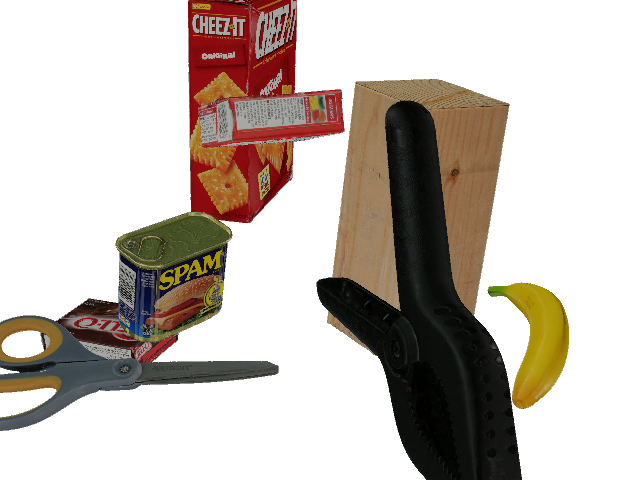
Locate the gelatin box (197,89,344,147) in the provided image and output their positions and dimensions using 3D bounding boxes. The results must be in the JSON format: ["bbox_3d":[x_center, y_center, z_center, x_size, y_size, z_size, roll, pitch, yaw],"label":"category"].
[{"bbox_3d":[-0.034,-0.078,0.685,0.073,0.030,0.089,-6,5,-18],"label":"gelatin box"}]

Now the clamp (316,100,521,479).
[{"bbox_3d":[0.055,0.044,0.546,0.036,0.165,0.210,-6,46,-21],"label":"clamp"}]

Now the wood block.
[{"bbox_3d":[0.076,-0.018,0.859,0.090,0.206,0.090,-8,24,-35],"label":"wood block"}]

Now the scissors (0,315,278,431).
[{"bbox_3d":[-0.135,0.073,0.688,0.201,0.016,0.096,-13,45,-8],"label":"scissors"}]

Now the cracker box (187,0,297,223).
[{"bbox_3d":[-0.074,-0.144,1.079,0.072,0.214,0.164,7,21,12],"label":"cracker box"}]

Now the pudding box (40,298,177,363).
[{"bbox_3d":[-0.218,0.100,1.110,0.114,0.039,0.089,5,21,22],"label":"pudding box"}]

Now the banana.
[{"bbox_3d":[0.210,0.093,1.043,0.070,0.037,0.197,-29,24,16],"label":"banana"}]

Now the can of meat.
[{"bbox_3d":[-0.130,0.033,0.943,0.101,0.084,0.058,-22,43,-40],"label":"can of meat"}]
